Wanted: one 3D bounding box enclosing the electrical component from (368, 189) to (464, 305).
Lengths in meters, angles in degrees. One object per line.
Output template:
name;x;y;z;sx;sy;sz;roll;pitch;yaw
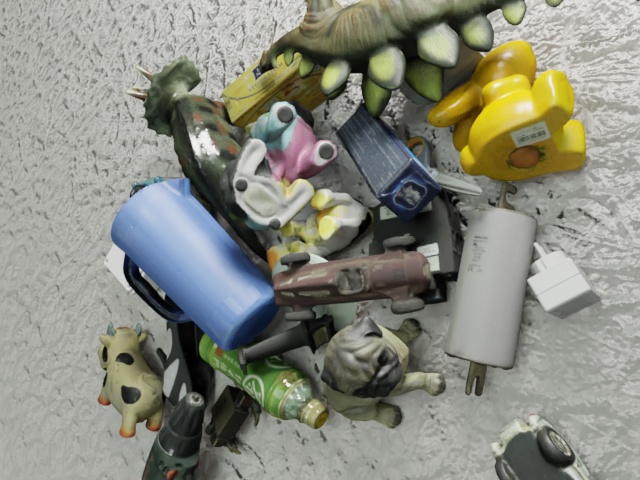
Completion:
electrical component;0.121;0.014;0.675;0.115;0.058;0.134;-9;73;34

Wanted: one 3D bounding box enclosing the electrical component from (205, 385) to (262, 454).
electrical component;-0.127;0.262;0.791;0.102;0.045;0.078;-60;26;3

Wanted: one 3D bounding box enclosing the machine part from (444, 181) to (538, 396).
machine part;0.192;0.053;0.603;0.079;0.079;0.243;9;84;35

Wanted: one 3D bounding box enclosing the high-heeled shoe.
high-heeled shoe;-0.181;0.143;0.835;0.145;0.086;0.248;39;107;34

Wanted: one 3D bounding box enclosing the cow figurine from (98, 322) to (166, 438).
cow figurine;-0.323;0.222;0.905;0.195;0.085;0.127;29;104;45

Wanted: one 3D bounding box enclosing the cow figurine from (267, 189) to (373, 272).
cow figurine;-0.003;-0.003;0.753;0.167;0.098;0.068;-39;62;42

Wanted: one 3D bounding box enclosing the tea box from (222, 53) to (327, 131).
tea box;-0.057;-0.237;0.835;0.170;0.098;0.068;-33;63;22

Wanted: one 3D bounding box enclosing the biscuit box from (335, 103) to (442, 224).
biscuit box;0.081;-0.104;0.682;0.063;0.059;0.203;-45;31;17

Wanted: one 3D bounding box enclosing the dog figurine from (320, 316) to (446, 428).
dog figurine;0.034;0.154;0.618;0.172;0.190;0.121;-44;58;19

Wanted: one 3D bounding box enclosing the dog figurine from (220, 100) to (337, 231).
dog figurine;-0.068;-0.112;0.751;0.191;0.108;0.219;-56;18;0

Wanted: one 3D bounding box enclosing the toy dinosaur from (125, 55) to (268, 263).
toy dinosaur;-0.173;-0.137;0.832;0.131;0.192;0.405;-43;57;21

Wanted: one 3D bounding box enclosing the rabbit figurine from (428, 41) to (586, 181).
rabbit figurine;0.220;-0.155;0.636;0.162;0.121;0.173;-22;52;39

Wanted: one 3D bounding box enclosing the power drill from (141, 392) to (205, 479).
power drill;-0.179;0.358;0.755;0.207;0.086;0.232;47;121;24

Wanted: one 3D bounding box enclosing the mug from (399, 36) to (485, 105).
mug;0.146;-0.241;0.711;0.107;0.080;0.110;-41;60;26

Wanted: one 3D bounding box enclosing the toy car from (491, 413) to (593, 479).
toy car;0.249;0.269;0.525;0.073;0.056;0.202;-48;55;22

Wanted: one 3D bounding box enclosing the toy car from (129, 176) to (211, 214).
toy car;-0.242;-0.052;0.914;0.103;0.109;0.162;-39;67;1

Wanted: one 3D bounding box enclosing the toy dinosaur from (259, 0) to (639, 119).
toy dinosaur;0.102;-0.260;0.639;0.472;0.105;0.198;-9;80;36

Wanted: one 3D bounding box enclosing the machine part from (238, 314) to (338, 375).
machine part;-0.043;0.136;0.712;0.139;0.084;0.039;-20;63;-1

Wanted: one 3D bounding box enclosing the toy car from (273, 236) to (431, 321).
toy car;0.031;0.049;0.644;0.202;0.053;0.089;-7;84;21
